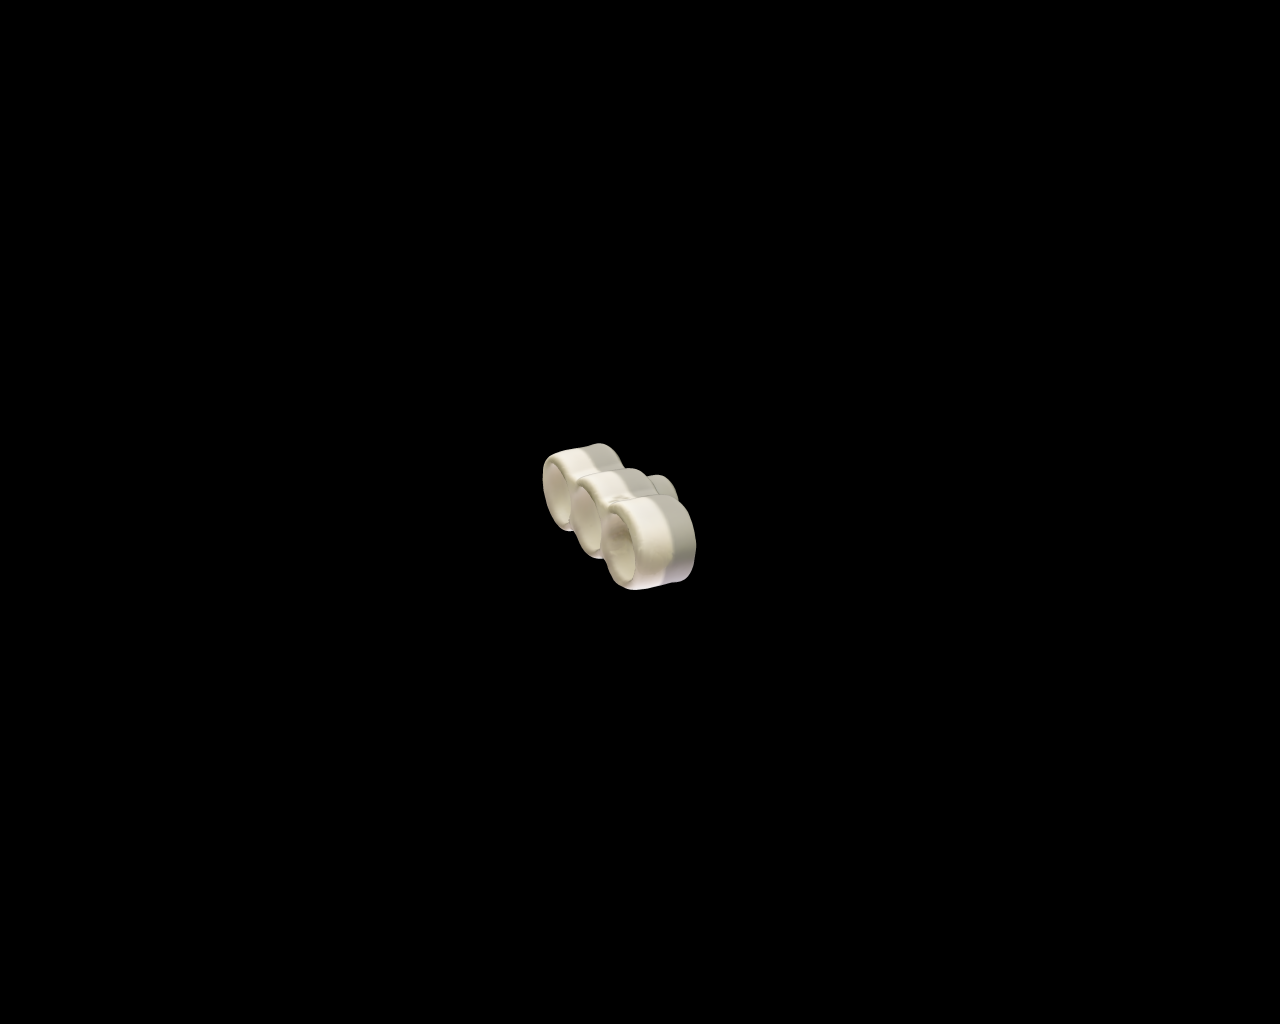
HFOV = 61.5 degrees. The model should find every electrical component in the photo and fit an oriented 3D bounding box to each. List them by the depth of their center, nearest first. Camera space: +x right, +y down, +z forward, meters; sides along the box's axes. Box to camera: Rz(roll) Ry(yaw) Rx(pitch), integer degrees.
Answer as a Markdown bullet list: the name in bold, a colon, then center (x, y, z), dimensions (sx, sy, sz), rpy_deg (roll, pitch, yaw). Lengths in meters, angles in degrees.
- **electrical component**: center (0.001, -0.003, 0.650), dimensions (0.074, 0.052, 0.138), rpy_deg (-12, 27, -25)
